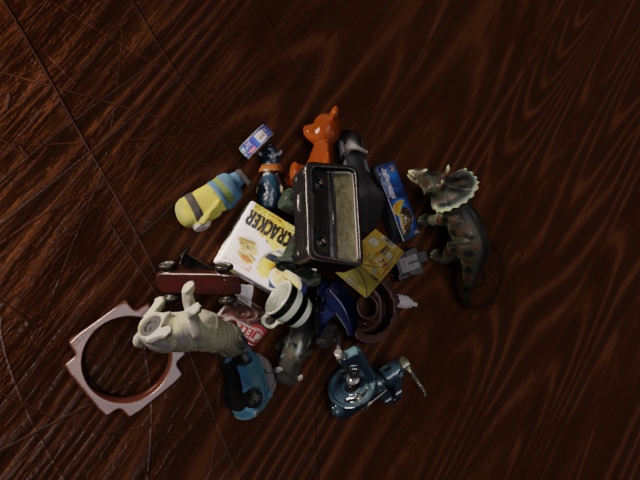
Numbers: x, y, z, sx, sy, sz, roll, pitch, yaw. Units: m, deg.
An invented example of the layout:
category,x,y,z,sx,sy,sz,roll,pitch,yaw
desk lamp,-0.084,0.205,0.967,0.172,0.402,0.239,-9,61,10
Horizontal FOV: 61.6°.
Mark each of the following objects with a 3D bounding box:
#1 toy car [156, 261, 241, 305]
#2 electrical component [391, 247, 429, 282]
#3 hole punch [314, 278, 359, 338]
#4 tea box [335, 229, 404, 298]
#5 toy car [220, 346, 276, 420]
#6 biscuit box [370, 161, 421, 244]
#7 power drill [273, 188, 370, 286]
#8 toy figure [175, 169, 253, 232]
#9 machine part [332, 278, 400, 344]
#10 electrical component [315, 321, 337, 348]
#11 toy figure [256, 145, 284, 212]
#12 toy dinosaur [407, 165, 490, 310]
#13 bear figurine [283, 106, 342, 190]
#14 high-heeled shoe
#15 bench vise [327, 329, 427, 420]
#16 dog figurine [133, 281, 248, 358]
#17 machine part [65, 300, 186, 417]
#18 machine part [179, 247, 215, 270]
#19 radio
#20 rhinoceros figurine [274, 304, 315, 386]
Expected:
category,x,y,z,sx,sy,sz,roll,pitch,yaw
toy car,-0.257,0.089,1.145,0.202,0.053,0.089,-1,102,17
electrical component,0.234,0.057,1.376,0.119,0.048,0.074,-14,90,-19
hole punch,0.038,0.149,1.183,0.092,0.142,0.115,2,101,13
tea box,0.120,0.052,1.267,0.098,0.068,0.169,40,35,10
toy car,-0.153,0.309,1.191,0.103,0.109,0.161,-2,73,-43
biscuit box,0.185,-0.095,1.365,0.059,0.063,0.202,-22,93,-21
power drill,-0.002,-0.004,1.212,0.232,0.086,0.207,29,69,-17
toy figure,-0.239,-0.093,1.204,0.180,0.082,0.089,-43,80,-11
machine part,0.109,0.163,1.307,0.179,0.056,0.179,6,76,-25
electrical component,0.016,0.222,1.266,0.094,0.021,0.063,17,75,-62
toy figure,-0.118,-0.145,1.264,0.064,0.058,0.154,5,82,-17
toy dinosaur,0.358,-0.017,1.351,0.131,0.192,0.404,-28,94,-21
bear figurine,-0.013,-0.218,1.278,0.132,0.120,0.195,4,82,-16
high-heeled shoe,0.089,-0.149,1.351,0.086,0.145,0.248,-16,119,-23
bench vise,0.103,0.312,1.236,0.224,0.129,0.240,-25,129,4
dog figurine,-0.257,0.202,1.088,0.172,0.121,0.190,-25,128,7
machine part,-0.397,0.242,1.110,0.201,0.087,0.201,-38,97,-18
machine part,-0.248,0.072,1.186,0.139,0.084,0.039,37,43,-5
radio,0.015,-0.051,1.155,0.131,0.073,0.229,6,70,-26
rhinoceros figurine,-0.049,0.237,1.223,0.073,0.112,0.190,29,68,-18
